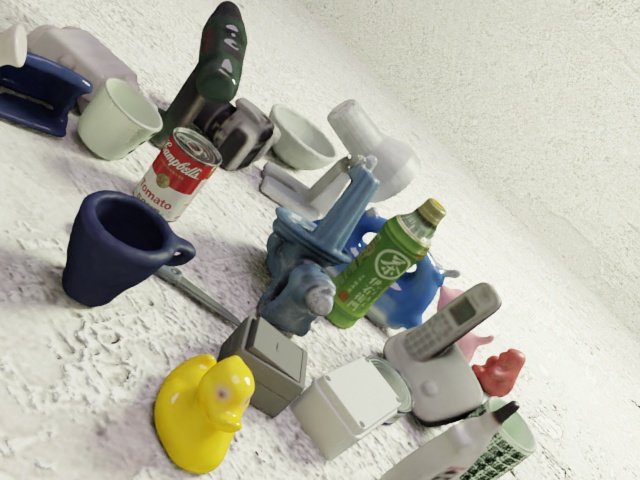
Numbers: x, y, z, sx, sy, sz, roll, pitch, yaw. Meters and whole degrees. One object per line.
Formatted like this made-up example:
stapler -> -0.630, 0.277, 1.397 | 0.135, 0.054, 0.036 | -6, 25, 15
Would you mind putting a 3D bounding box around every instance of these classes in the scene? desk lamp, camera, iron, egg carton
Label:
desk lamp -> 0.038, -0.125, 0.997 | 0.204, 0.213, 0.118 | 32, 25, -22
camera -> -0.147, -0.203, 0.982 | 0.137, 0.100, 0.143 | 43, 23, 1
iron -> 0.092, 0.024, 0.914 | 0.258, 0.141, 0.119 | 41, 23, -2
egg carton -> -0.326, -0.232, 0.788 | 0.150, 0.069, 0.107 | 41, 23, -2

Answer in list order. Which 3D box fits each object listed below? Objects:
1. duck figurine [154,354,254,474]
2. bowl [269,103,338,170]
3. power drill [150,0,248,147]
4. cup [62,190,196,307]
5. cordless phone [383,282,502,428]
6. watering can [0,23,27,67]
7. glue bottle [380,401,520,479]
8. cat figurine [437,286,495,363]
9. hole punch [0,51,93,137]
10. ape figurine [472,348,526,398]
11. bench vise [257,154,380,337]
duck figurine -> -0.092, 0.135, 0.498 | 0.078, 0.086, 0.104 | 27, 27, -32
bowl -> -0.049, -0.194, 1.156 | 0.168, 0.074, 0.167 | 35, 24, -18
power drill -> -0.181, -0.240, 0.856 | 0.076, 0.208, 0.229 | 28, 27, -31
cup -> -0.186, 0.019, 0.539 | 0.118, 0.095, 0.091 | 21, 31, -41
cordless phone -> 0.186, 0.154, 0.782 | 0.094, 0.185, 0.147 | 21, 31, -41
watering can -> -0.368, -0.217, 0.533 | 0.174, 0.194, 0.100 | 13, 36, -49
glue bottle -> 0.145, 0.223, 0.610 | 0.078, 0.173, 0.037 | 19, 32, -43
cat figurine -> 0.238, 0.139, 0.977 | 0.127, 0.117, 0.067 | 48, 23, 13
hole punch -> -0.337, -0.193, 0.673 | 0.109, 0.091, 0.101 | 18, 33, -44
ape figurine -> 0.314, 0.222, 0.987 | 0.078, 0.092, 0.076 | 5, 43, -55
bench vise -> 0.015, 0.006, 0.723 | 0.122, 0.219, 0.207 | 21, 31, -40
